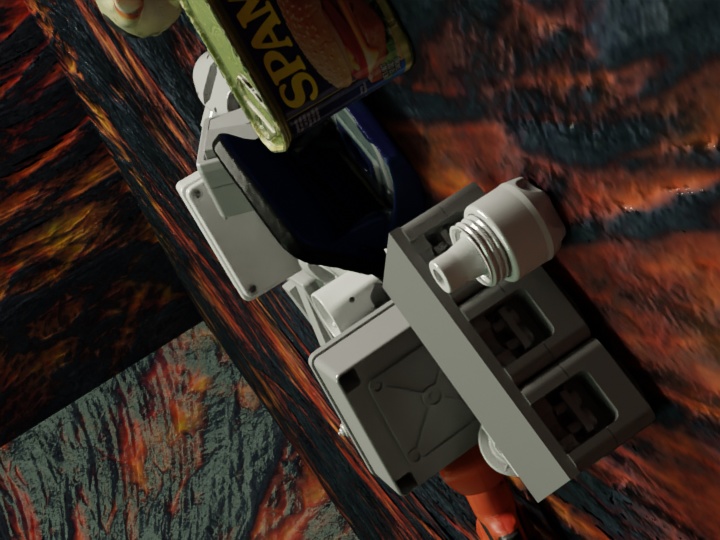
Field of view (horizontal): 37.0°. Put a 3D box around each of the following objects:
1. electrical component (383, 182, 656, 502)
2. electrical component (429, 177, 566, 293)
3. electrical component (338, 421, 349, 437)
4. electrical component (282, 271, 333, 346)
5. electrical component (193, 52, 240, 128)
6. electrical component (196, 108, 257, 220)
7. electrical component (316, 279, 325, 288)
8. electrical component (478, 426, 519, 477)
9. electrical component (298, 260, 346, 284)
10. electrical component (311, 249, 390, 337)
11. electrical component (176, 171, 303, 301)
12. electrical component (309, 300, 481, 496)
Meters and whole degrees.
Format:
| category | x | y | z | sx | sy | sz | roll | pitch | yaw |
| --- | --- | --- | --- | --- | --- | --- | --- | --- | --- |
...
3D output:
| category | x | y | z | sx | sy | sz | roll | pitch | yaw |
| --- | --- | --- | --- | --- | --- | --- | --- | --- | --- |
| electrical component | 0.081 | 0.038 | 0.568 | 0.150 | 0.062 | 0.089 | 54 | 168 | 15 |
| electrical component | 0.063 | -0.012 | 0.511 | 0.043 | 0.062 | 0.043 | 54 | 168 | 17 |
| electrical component | 0.019 | 0.110 | 0.930 | 0.061 | 0.096 | 0.061 | 46 | 163 | 46 |
| electrical component | -0.028 | 0.023 | 0.985 | 0.096 | 0.061 | 0.062 | 61 | 168 | -19 |
| electrical component | -0.109 | -0.135 | 0.892 | 0.077 | 0.043 | 0.079 | 44 | 122 | 50 |
| electrical component | -0.067 | -0.088 | 0.789 | 0.061 | 0.096 | 0.061 | -91 | -16 | -48 |
| electrical component | 0.001 | 0.031 | 0.919 | 0.083 | 0.047 | 0.076 | 60 | 168 | -11 |
| electrical component | 0.104 | 0.106 | 0.699 | 0.066 | 0.048 | 0.055 | 54 | 160 | 19 |
| electrical component | 0.000 | 0.000 | 0.839 | 0.079 | 0.044 | 0.077 | 43 | 163 | -28 |
| electrical component | 0.015 | 0.029 | 0.782 | 0.043 | 0.077 | 0.079 | 40 | 159 | 55 |
| electrical component | -0.077 | -0.049 | 0.882 | 0.108 | 0.109 | 0.056 | 61 | 170 | -17 |
| electrical component | 0.038 | 0.079 | 0.741 | 0.108 | 0.109 | 0.056 | 62 | 165 | -22 |
